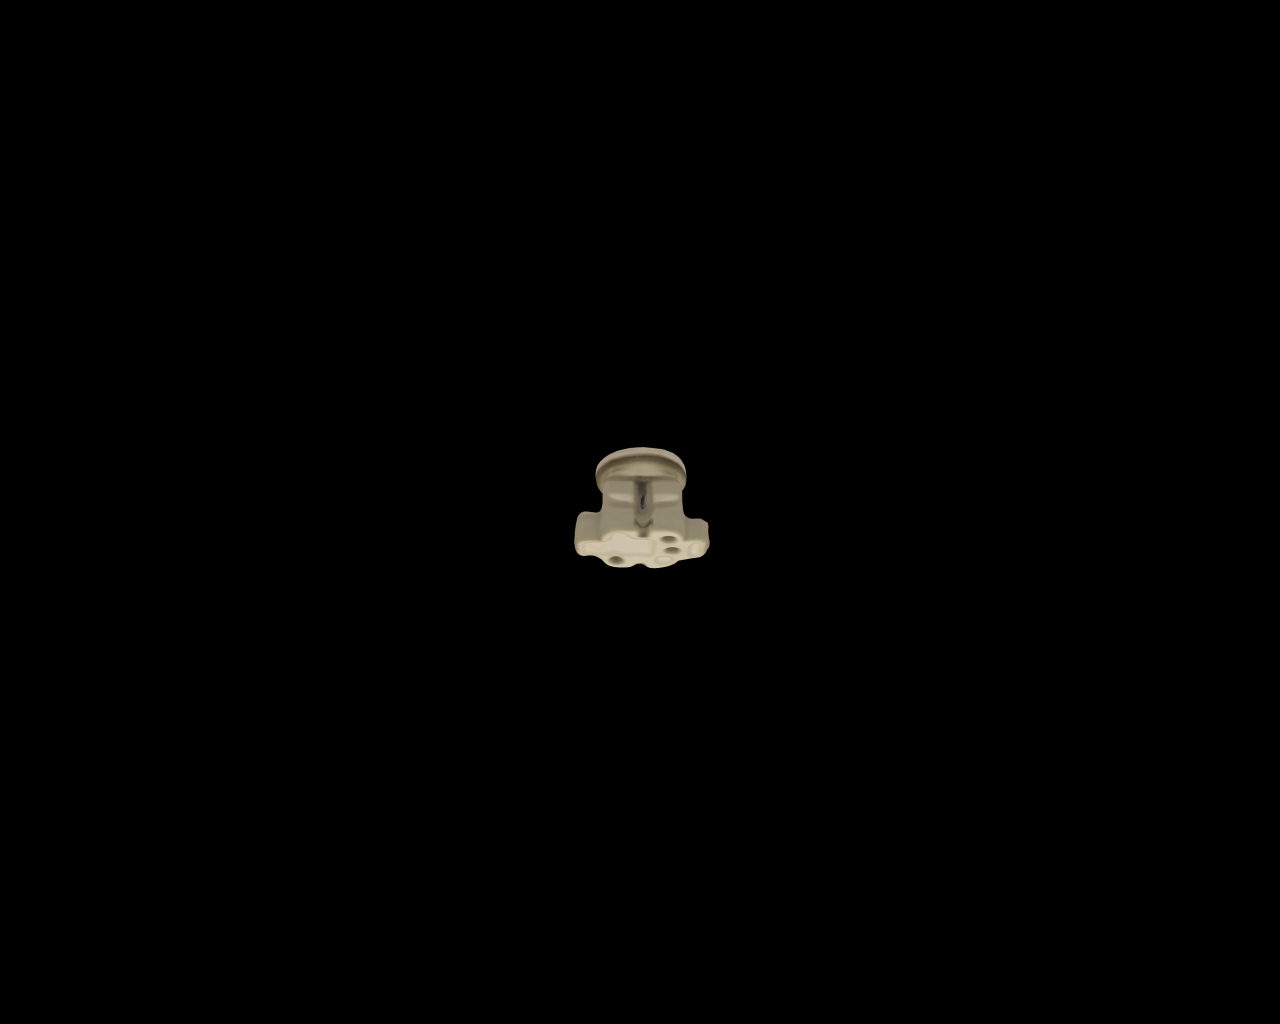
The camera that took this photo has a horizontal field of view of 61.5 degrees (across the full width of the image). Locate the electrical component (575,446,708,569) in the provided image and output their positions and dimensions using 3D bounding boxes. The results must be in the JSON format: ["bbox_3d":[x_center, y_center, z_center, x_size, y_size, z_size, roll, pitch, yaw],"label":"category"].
[{"bbox_3d":[0.001,-0.003,0.650,0.078,0.057,0.058,1,-28,-2],"label":"electrical component"}]
